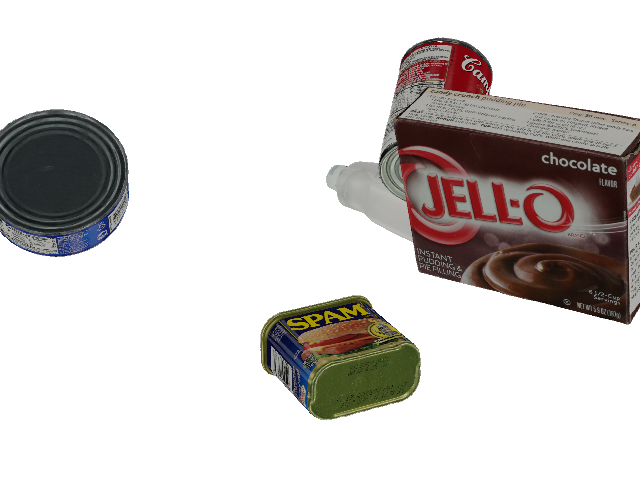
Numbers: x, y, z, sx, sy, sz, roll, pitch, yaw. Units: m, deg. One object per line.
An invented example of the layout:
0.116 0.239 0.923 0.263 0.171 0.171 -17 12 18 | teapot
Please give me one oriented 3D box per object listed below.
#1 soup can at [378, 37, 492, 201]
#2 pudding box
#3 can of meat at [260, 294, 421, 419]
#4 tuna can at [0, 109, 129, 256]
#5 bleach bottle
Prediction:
0.081 -0.083 0.744 0.068 0.102 0.068 9 -37 7 | soup can
0.093 -0.018 0.488 0.114 0.090 0.039 12 43 31 | pudding box
0.016 0.091 0.833 0.101 0.057 0.084 -11 27 -25 | can of meat
-0.158 -0.034 0.641 0.086 0.086 0.034 0 -28 -8 | tuna can
0.098 -0.036 1.111 0.102 0.068 0.251 -18 28 -41 | bleach bottle
